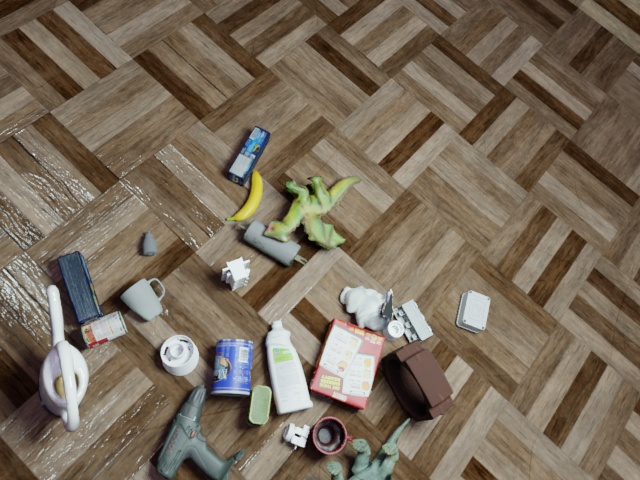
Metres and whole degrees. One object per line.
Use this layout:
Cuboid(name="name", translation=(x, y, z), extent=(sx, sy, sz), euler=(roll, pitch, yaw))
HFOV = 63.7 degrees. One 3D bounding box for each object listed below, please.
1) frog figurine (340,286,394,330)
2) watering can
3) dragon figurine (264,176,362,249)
Cuboid(name="frog figurine", translation=(0.136, 0.204, 1.555), extent=(0.159, 0.140, 0.120), euler=(-1, -42, 26))
Cuboid(name="watering can", translation=(-0.644, 0.304, 1.283), extent=(0.104, 0.353, 0.220), euler=(-6, -24, -34))
Cuboid(name="dragon figurine", translation=(0.005, -0.082, 1.631), extent=(0.412, 0.245, 0.120), euler=(-11, -14, -30))
